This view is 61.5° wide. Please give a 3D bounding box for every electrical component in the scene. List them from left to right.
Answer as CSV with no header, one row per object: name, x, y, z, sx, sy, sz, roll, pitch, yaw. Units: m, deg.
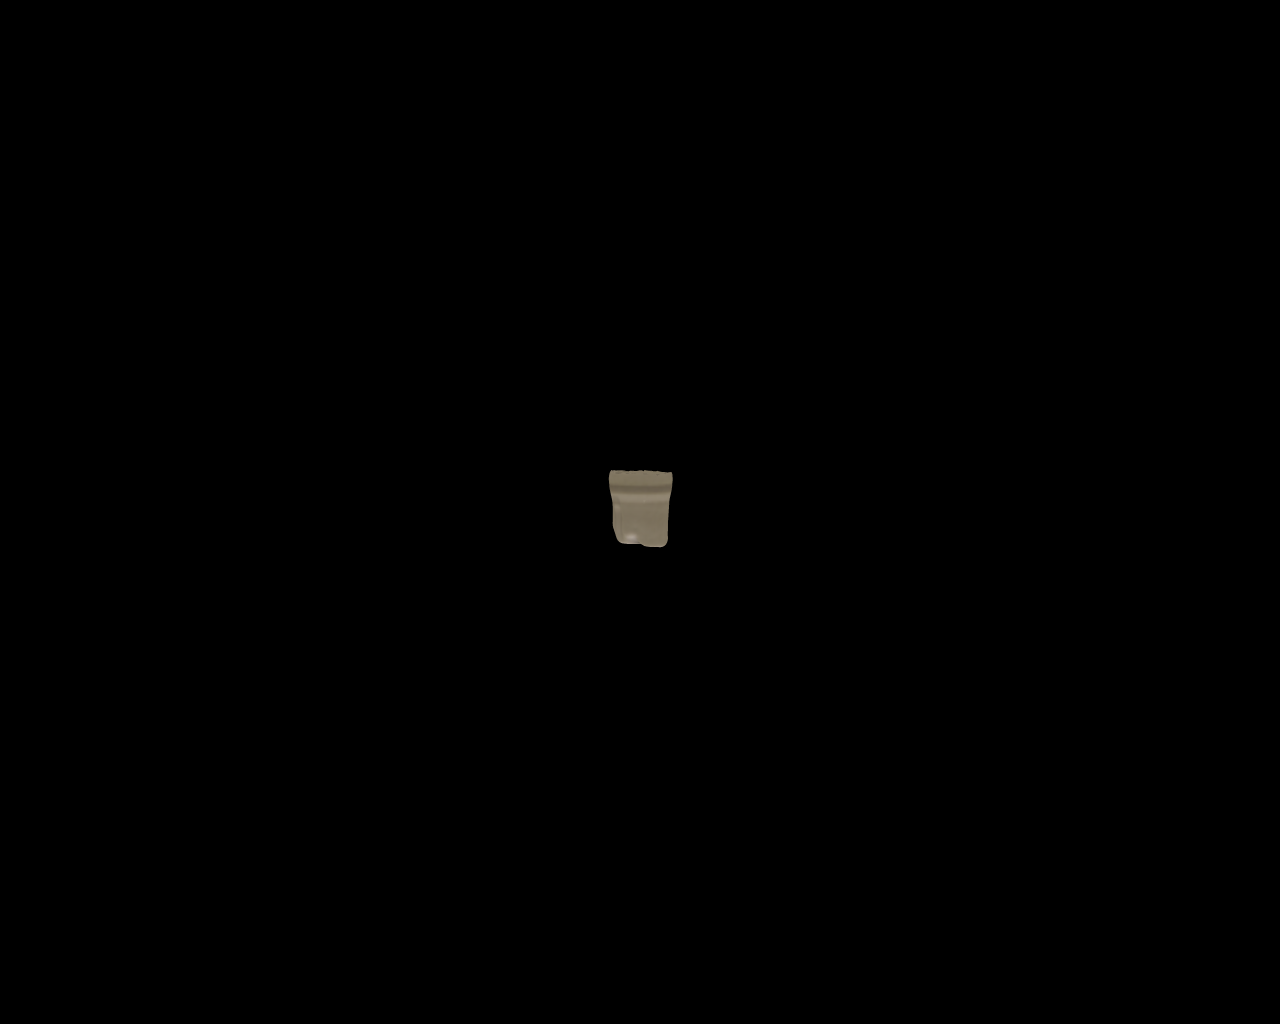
electrical component,0.001,-0.003,0.650,0.040,0.046,0.040,0,5,0
